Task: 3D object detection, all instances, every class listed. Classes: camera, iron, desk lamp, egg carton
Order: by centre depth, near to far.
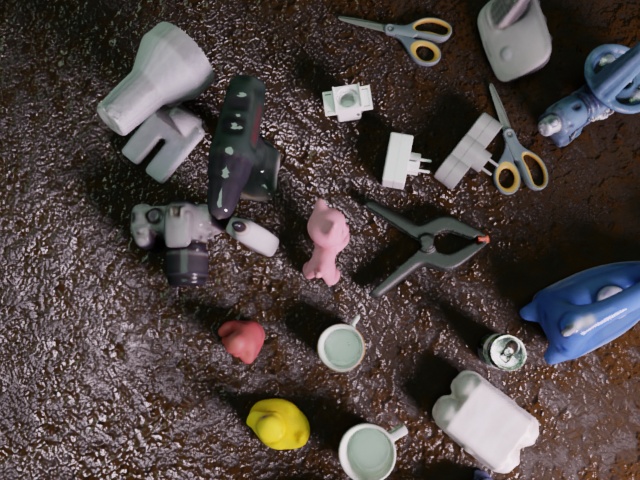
[{"bbox_3d":[0.444,0.090,0.859,0.258,0.141,0.118,-27,80,0],"label":"iron"},{"bbox_3d":[0.253,0.280,0.883,0.150,0.069,0.107,37,86,9],"label":"egg carton"},{"bbox_3d":[-0.257,-0.216,0.922,0.118,0.213,0.203,36,86,9],"label":"desk lamp"},{"bbox_3d":[-0.238,0.008,0.945,0.143,0.101,0.137,-2,82,4],"label":"camera"}]

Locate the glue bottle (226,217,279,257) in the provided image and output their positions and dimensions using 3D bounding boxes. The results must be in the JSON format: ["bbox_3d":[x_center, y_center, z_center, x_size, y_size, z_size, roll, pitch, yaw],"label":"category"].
[{"bbox_3d":[-0.114,-0.011,0.901,0.078,0.173,0.037,23,84,8],"label":"glue bottle"}]

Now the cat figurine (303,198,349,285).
[{"bbox_3d":[0.008,0.003,0.918,0.067,0.118,0.128,11,83,6],"label":"cat figurine"}]

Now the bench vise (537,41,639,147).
[{"bbox_3d":[0.440,-0.224,0.865,0.121,0.220,0.207,38,86,9],"label":"bench vise"}]

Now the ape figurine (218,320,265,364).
[{"bbox_3d":[-0.129,0.163,0.918,0.076,0.092,0.078,-23,80,1],"label":"ape figurine"}]

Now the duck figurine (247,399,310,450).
[{"bbox_3d":[-0.068,0.294,0.898,0.104,0.086,0.077,22,84,7],"label":"duck figurine"}]

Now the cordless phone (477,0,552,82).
[{"bbox_3d":[0.322,-0.352,0.910,0.094,0.185,0.147,-18,81,2],"label":"cordless phone"}]

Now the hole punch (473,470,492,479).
[{"bbox_3d":[0.249,0.417,0.852,0.101,0.091,0.108,-38,81,-2],"label":"hole punch"}]

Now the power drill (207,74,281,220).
[{"bbox_3d":[-0.118,-0.128,0.901,0.075,0.208,0.230,5,82,6],"label":"power drill"}]
